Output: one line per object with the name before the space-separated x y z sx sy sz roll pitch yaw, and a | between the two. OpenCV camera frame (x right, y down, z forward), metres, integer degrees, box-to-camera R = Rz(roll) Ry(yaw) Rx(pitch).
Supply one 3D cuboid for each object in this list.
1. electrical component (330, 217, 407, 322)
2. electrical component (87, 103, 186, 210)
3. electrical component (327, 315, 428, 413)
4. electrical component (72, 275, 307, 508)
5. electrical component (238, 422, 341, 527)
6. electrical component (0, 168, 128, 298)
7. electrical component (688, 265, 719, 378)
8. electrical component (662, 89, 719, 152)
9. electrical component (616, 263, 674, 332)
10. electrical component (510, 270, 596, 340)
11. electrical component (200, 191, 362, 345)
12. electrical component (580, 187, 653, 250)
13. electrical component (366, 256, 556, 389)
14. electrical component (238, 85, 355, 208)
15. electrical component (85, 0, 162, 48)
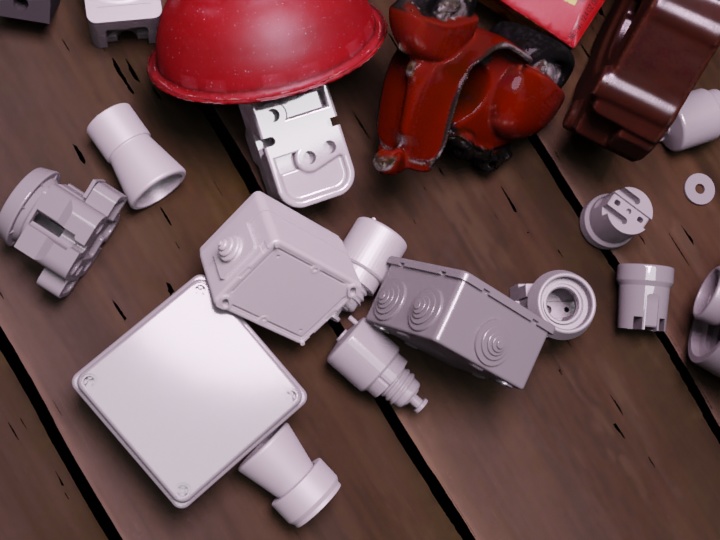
electrical component | 0.000 0.000 0.740 0.040 0.040 0.078 32 77 -4
electrical component | -0.154 -0.079 0.726 0.044 0.044 0.065 -35 83 -13
electrical component | 0.013 0.067 0.731 0.078 0.040 0.040 42 77 -1
electrical component | -0.110 0.079 0.700 0.109 0.056 0.108 -41 90 -13
electrical component | -0.046 0.135 0.709 0.045 0.045 0.055 -43 91 -13
electrical component | -0.198 -0.030 0.701 0.057 0.058 0.078 33 95 -1
electrical component | 0.269 0.027 0.750 0.060 0.108 0.108 24 78 1
electrical component | 0.258 -0.116 0.802 0.078 0.040 0.040 -18 85 -12
electrical component | 0.204 0.020 0.773 0.040 0.040 0.046 5 87 -9
electrical component | 0.135 0.026 0.751 0.066 0.055 0.048 0 81 -10
electrical component | -0.057 -0.005 0.696 0.062 0.061 0.096 -44 134 20
electrical component | 0.185 -0.038 0.775 0.040 0.046 0.040 2 81 -9
electrical component | 0.064 0.035 0.709 0.100 0.100 0.048 30 81 -31
electrical component | -0.046 -0.092 0.731 0.054 0.059 0.095 -19 98 -13
electrical component | -0.165 -0.206 0.736 0.050 0.056 0.089 -8 83 -11
